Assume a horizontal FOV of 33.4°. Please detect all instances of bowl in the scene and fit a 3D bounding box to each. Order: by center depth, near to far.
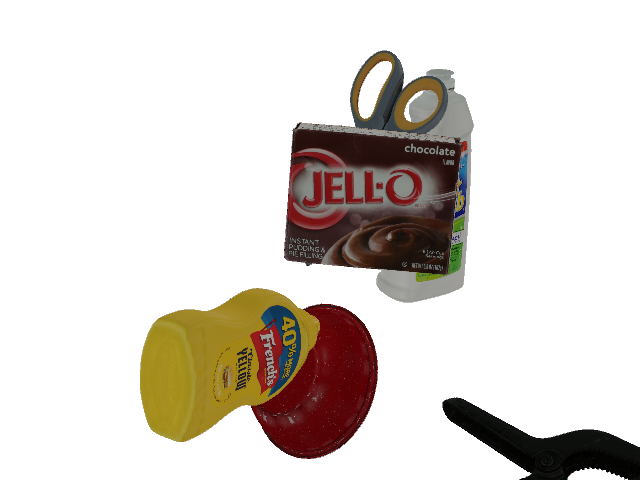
[{"bbox_3d":[-0.022,0.137,1.080,0.162,0.162,0.055,0,-16,41],"label":"bowl"}]

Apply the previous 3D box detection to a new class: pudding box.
[{"bbox_3d":[0.034,-0.029,0.713,0.113,0.090,0.039,5,16,2],"label":"pudding box"}]

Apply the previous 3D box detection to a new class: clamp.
[{"bbox_3d":[0.183,0.202,0.884,0.210,0.036,0.164,3,39,23],"label":"clamp"}]

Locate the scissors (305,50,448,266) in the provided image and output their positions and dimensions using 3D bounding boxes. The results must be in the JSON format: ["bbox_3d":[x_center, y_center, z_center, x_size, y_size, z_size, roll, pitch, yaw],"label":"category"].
[{"bbox_3d":[0.052,-0.068,0.925,0.096,0.202,0.016,8,-11,21],"label":"scissors"}]

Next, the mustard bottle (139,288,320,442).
[{"bbox_3d":[-0.062,0.090,0.868,0.058,0.096,0.191,12,16,33],"label":"mustard bottle"}]

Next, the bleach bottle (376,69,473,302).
[{"bbox_3d":[0.118,-0.062,1.181,0.102,0.251,0.068,-12,25,-30],"label":"bleach bottle"}]
